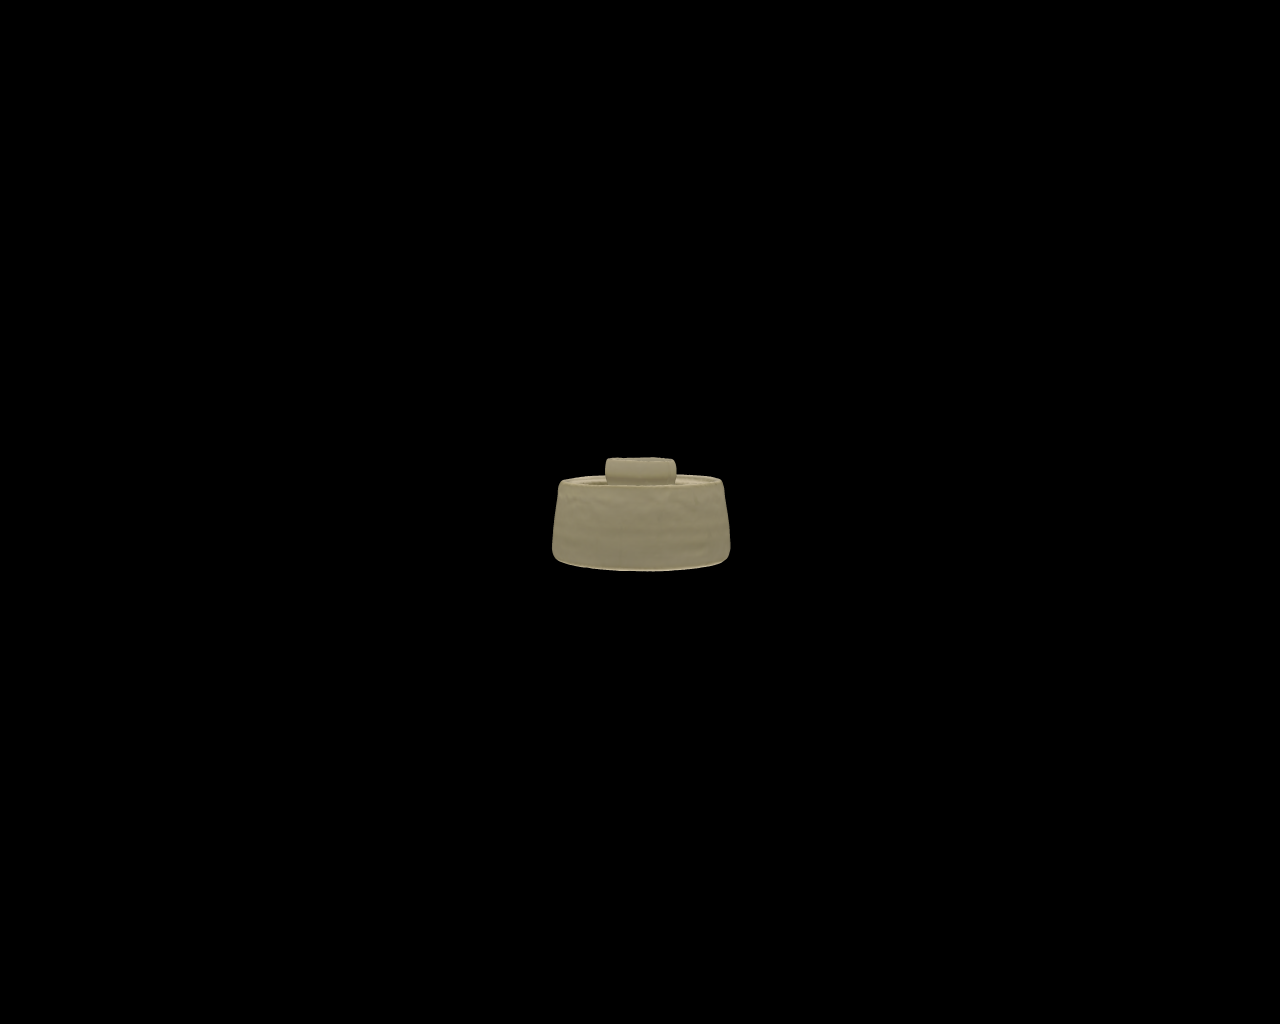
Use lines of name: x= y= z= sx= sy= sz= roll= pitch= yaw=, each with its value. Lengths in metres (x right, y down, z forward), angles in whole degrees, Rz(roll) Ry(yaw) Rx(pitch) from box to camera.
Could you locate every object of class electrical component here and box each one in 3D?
electrical component: x=0.001 y=-0.003 z=0.650 sx=0.108 sy=0.060 sz=0.108 roll=0 pitch=6 yaw=0
